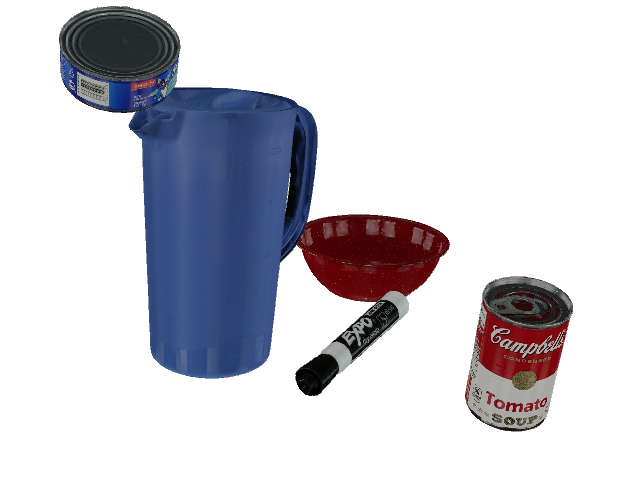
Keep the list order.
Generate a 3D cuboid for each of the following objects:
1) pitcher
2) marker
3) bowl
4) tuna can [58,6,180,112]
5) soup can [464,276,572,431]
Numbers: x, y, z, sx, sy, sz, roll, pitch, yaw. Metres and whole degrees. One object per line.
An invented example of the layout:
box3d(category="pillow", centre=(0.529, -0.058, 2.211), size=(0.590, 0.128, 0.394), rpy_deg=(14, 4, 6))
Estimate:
box3d(category="pitcher", centre=(-0.084, -0.011, 0.934), size=(0.149, 0.243, 0.145), rpy_deg=(4, 17, 2))
box3d(category="marker", centre=(0.020, 0.062, 0.656), size=(0.020, 0.020, 0.120), rpy_deg=(0, 20, 32))
box3d(category="bowl", centre=(0.052, 0.022, 1.105), size=(0.162, 0.055, 0.162), rpy_deg=(2, 19, -1))
box3d(category="tuna can", centre=(-0.146, -0.131, 0.775), size=(0.086, 0.086, 0.034), rpy_deg=(0, -43, -12))
box3d(category="soup can", centre=(0.152, 0.088, 0.828), size=(0.068, 0.102, 0.068), rpy_deg=(4, 30, -2))
